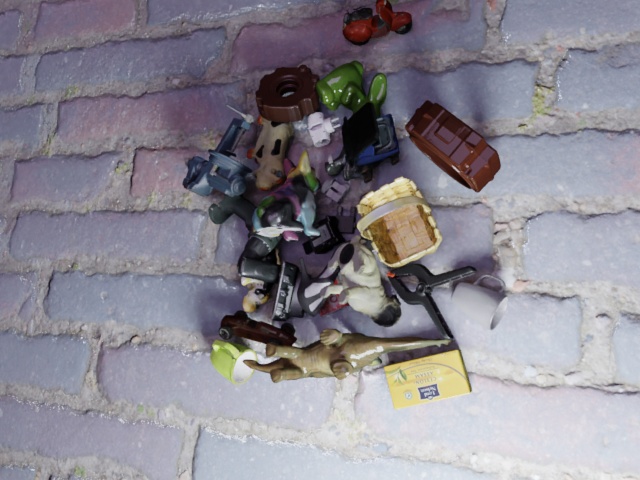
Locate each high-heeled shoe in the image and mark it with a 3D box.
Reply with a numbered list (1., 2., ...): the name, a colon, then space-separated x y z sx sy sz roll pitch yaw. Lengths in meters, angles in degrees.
1. high-heeled shoe: 0.060 0.081 1.264 0.249 0.086 0.145 -17 85 -6

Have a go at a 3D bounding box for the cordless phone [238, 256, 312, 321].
1. cordless phone: -0.121 0.116 1.280 0.089 0.184 0.146 5 81 49

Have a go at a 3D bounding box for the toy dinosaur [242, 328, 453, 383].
1. toy dinosaur: 0.049 0.251 1.186 0.472 0.198 0.105 -9 76 19

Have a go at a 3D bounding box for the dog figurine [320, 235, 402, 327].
1. dog figurine: 0.118 0.097 1.213 0.121 0.190 0.172 29 95 58

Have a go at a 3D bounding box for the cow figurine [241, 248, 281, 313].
1. cow figurine: -0.146 0.101 1.360 0.098 0.068 0.167 0 80 16

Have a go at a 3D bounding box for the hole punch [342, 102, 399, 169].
1. hole punch: 0.116 -0.240 1.254 0.116 0.092 0.142 -31 59 42

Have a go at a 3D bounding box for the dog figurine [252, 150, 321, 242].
1. dog figurine: -0.075 -0.112 1.281 0.108 0.191 0.219 -19 66 43

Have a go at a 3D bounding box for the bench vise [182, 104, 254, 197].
1. bench vise: -0.247 -0.217 1.377 0.224 0.128 0.240 26 90 47

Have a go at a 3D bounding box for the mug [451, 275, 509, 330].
1. mug: 0.346 0.125 1.165 0.107 0.080 0.109 25 96 32

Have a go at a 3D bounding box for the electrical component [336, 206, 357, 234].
1. electrical component: 0.060 -0.038 1.332 0.063 0.021 0.094 5 82 20

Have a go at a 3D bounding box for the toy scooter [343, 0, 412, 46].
1. toy scooter: 0.132 -0.552 1.340 0.184 0.135 0.075 -3 81 21

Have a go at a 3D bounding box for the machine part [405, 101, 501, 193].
1. machine part: 0.291 -0.200 1.180 0.201 0.201 0.087 44 100 21

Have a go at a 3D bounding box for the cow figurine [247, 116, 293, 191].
1. cow figurine: -0.122 -0.221 1.403 0.127 0.085 0.195 14 84 28

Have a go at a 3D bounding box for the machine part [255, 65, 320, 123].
1. machine part: -0.082 -0.380 1.394 0.179 0.056 0.179 -6 55 8

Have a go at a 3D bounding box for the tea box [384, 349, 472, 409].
1. tea box: 0.237 0.304 1.178 0.170 0.068 0.098 -19 74 15

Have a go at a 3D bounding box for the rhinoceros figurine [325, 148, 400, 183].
1. rhinoceros figurine: 0.102 -0.204 1.320 0.190 0.073 0.112 -26 74 14

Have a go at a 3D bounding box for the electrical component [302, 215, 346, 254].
1. electrical component: -0.003 -0.004 1.320 0.119 0.047 0.075 -26 76 28

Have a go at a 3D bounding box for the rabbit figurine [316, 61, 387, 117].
1. rabbit figurine: 0.097 -0.348 1.342 0.159 0.121 0.170 -35 83 1

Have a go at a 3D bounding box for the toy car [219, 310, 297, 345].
1. toy car: -0.154 0.221 1.323 0.202 0.089 0.053 10 114 23

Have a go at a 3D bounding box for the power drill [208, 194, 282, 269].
1. power drill: -0.186 -0.039 1.358 0.208 0.085 0.232 26 63 35
